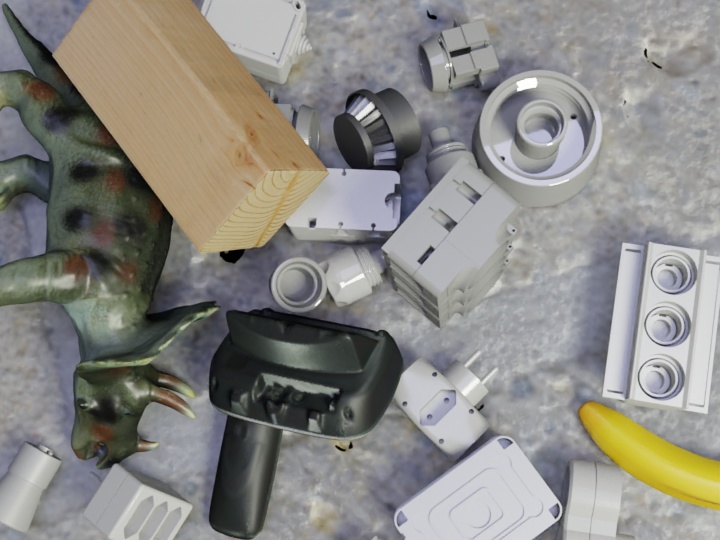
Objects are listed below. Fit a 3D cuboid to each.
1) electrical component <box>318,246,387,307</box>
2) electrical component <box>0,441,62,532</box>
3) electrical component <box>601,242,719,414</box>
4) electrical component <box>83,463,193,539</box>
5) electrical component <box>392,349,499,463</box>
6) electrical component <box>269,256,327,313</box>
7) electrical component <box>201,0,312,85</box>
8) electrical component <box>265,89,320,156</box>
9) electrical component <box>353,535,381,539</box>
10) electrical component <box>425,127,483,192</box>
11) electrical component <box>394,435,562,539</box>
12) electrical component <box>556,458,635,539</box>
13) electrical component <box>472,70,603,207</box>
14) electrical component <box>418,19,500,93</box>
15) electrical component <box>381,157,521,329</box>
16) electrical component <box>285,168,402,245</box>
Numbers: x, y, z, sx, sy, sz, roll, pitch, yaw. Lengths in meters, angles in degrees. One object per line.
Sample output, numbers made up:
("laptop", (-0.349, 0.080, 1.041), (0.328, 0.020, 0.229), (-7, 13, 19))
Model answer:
("electrical component", (0.000, 0.000, 0.877), (0.062, 0.043, 0.043), (-25, 78, -3))
("electrical component", (-0.270, 0.171, 0.864), (0.044, 0.044, 0.065), (27, 77, 9))
("electrical component", (0.235, 0.046, 0.841), (0.079, 0.063, 0.121), (9, 79, 6))
("electrical component", (-0.186, 0.180, 0.848), (0.077, 0.066, 0.047), (26, 81, 38))
("electrical component", (0.075, 0.098, 0.852), (0.079, 0.043, 0.077), (-44, 79, -5))
("electrical component", (-0.053, 0.011, 0.867), (0.044, 0.065, 0.044), (0, 90, -11))
("electrical component", (-0.086, -0.201, 0.918), (0.096, 0.061, 0.061), (19, 82, 1))
("electrical component", (-0.066, -0.109, 0.897), (0.057, 0.058, 0.078), (3, 79, 8))
("electrical component", (0.021, 0.239, 0.828), (0.081, 0.043, 0.043), (42, 84, 11))
("electrical component", (0.074, -0.087, 0.890), (0.048, 0.048, 0.062), (-18, 71, 0))
("electrical component", (0.090, 0.187, 0.826), (0.113, 0.057, 0.078), (-36, 79, -3))
("electrical component", (0.188, 0.217, 0.816), (0.074, 0.052, 0.138), (8, 80, 5))
("electrical component", (0.146, -0.111, 0.880), (0.108, 0.060, 0.108), (-1, 79, 4))
("electrical component", (0.081, -0.177, 0.906), (0.055, 0.048, 0.066), (-16, 78, -7))
("electrical component", (0.073, -0.013, 0.820), (0.062, 0.150, 0.089), (40, 84, 12))
("electrical component", (-0.012, -0.051, 0.882), (0.089, 0.055, 0.050), (3, 79, 5))
